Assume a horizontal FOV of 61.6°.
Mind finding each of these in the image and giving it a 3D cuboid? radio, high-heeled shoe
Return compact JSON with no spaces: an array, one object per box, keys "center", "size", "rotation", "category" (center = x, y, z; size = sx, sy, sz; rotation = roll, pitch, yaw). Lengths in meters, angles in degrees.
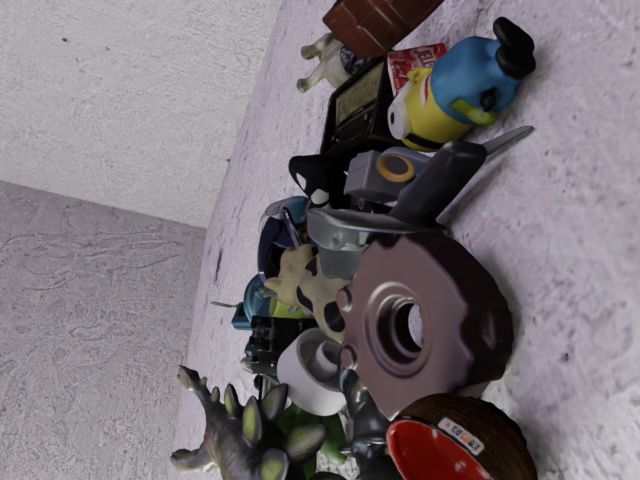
[{"center":[0.072,-0.181,0.809],"size":[0.230,0.073,0.131],"rotation":[172,110,-72],"category":"radio"},{"center":[-0.012,-0.083,0.881],"size":[0.249,0.145,0.086],"rotation":[164,119,-69],"category":"high-heeled shoe"}]

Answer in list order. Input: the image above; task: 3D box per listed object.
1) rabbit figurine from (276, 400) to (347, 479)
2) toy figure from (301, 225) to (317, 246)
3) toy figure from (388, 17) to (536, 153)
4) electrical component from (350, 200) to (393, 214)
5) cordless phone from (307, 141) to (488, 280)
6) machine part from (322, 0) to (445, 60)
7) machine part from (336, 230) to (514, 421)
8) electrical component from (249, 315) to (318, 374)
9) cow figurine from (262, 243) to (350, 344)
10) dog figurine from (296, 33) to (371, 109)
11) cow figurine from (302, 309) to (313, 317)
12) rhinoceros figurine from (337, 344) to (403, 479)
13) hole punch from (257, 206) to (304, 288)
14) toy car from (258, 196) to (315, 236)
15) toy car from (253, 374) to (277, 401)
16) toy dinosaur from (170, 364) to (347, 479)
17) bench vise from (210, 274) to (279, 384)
[{"center":[-0.032,0.250,0.741],"size":[0.170,0.121,0.159],"rotation":[-65,21,-2],"category":"rabbit figurine"},{"center":[-0.001,-0.005,0.927],"size":[0.155,0.058,0.064],"rotation":[-136,39,-69],"category":"toy figure"},{"center":[0.141,-0.145,0.550],"size":[0.180,0.089,0.082],"rotation":[-25,28,58],"category":"toy figure"},{"center":[0.073,-0.011,0.716],"size":[0.119,0.048,0.074],"rotation":[-131,57,-70],"category":"electrical component"},{"center":[0.075,-0.036,0.551],"size":[0.184,0.146,0.089],"rotation":[120,150,-51],"category":"cordless phone"},{"center":[0.105,-0.326,0.674],"size":[0.201,0.087,0.201],"rotation":[-49,17,4],"category":"machine part"},{"center":[0.086,0.079,0.492],"size":[0.179,0.056,0.179],"rotation":[1,92,54],"category":"machine part"},{"center":[-0.049,0.170,0.830],"size":[0.134,0.115,0.058],"rotation":[91,-177,-56],"category":"electrical component"},{"center":[0.003,0.066,0.704],"size":[0.127,0.085,0.195],"rotation":[-50,38,3],"category":"cow figurine"},{"center":[0.061,-0.341,0.972],"size":[0.191,0.121,0.172],"rotation":[-20,60,54],"category":"dog figurine"},{"center":[0.026,0.034,0.800],"size":[0.098,0.068,0.167],"rotation":[163,116,-64],"category":"cow figurine"},{"center":[0.055,0.189,0.574],"size":[0.190,0.073,0.112],"rotation":[-104,34,-58],"category":"rhinoceros figurine"},{"center":[-0.066,0.025,0.929],"size":[0.142,0.092,0.116],"rotation":[68,-178,-60],"category":"hole punch"},{"center":[-0.068,-0.026,1.064],"size":[0.109,0.103,0.161],"rotation":[-64,-1,-52],"category":"toy car"},{"center":[-0.097,0.308,1.012],"size":[0.073,0.056,0.202],"rotation":[111,164,-45],"category":"toy car"},{"center":[-0.061,0.292,0.609],"size":[0.472,0.105,0.198],"rotation":[43,117,40],"category":"toy dinosaur"},{"center":[-0.111,0.151,1.029],"size":[0.241,0.128,0.223],"rotation":[-10,58,53],"category":"bench vise"}]
